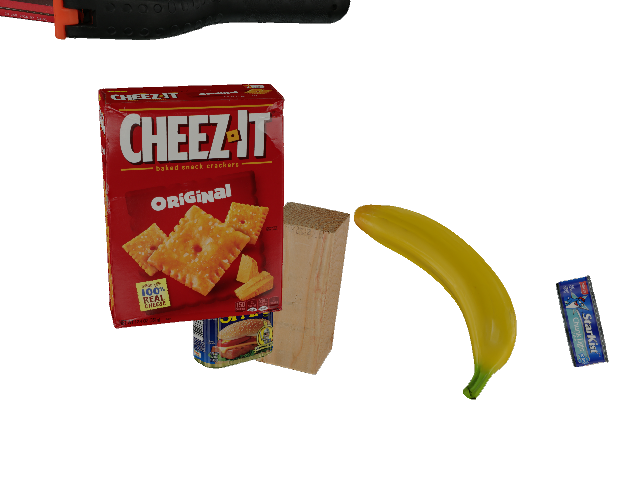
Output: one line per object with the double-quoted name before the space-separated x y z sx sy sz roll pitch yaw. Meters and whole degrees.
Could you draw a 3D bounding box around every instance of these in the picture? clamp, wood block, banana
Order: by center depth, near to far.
"clamp" -0.081 -0.149 0.644 0.171 0.039 0.120 -8 22 -24
"banana" 0.096 0.029 0.814 0.069 0.037 0.198 -18 49 -16
"wood block" -0.025 0.063 1.453 0.090 0.206 0.090 12 21 11

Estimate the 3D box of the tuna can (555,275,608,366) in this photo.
"tuna can" 0.253 0.079 1.034 0.034 0.086 0.086 -12 -3 13

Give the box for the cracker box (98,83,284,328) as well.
"cracker box" -0.118 -0.032 0.993 0.164 0.214 0.072 -4 20 -15

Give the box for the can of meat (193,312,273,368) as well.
"can of meat" -0.103 0.098 1.263 0.101 0.084 0.058 -10 19 -37

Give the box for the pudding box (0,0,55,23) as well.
"pudding box" -0.234 -0.225 0.899 0.090 0.039 0.113 8 36 -5
